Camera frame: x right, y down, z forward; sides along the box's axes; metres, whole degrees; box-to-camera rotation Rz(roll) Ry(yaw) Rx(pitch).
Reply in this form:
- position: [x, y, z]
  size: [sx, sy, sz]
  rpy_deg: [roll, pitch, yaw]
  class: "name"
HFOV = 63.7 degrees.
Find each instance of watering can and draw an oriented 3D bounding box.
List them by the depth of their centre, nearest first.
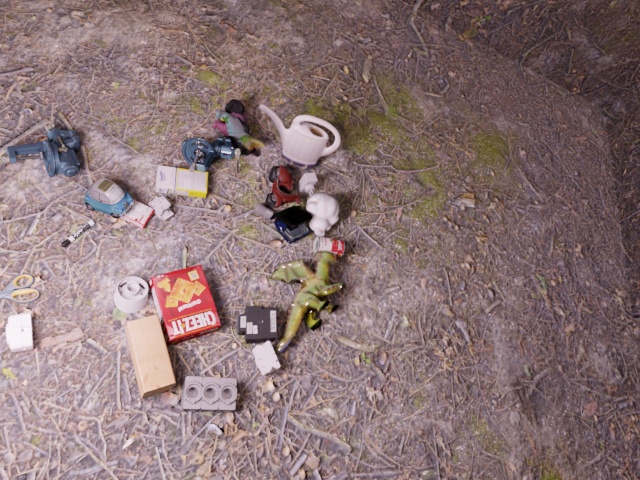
- position: [-0.094, -0.400, 2.018]
  size: [0.347, 0.219, 0.106]
  rpy_deg: [16, 38, -14]
  class: "watering can"

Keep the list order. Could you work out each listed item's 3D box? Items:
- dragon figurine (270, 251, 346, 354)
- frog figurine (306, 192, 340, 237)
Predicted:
- position: [-0.069, 0.180, 1.781]
  size: [0.416, 0.119, 0.245]
  rpy_deg: [-37, 64, -26]
  class: "dragon figurine"
- position: [0.006, -0.098, 1.948]
  size: [0.136, 0.121, 0.163]
  rpy_deg: [39, 39, -24]
  class: "frog figurine"
